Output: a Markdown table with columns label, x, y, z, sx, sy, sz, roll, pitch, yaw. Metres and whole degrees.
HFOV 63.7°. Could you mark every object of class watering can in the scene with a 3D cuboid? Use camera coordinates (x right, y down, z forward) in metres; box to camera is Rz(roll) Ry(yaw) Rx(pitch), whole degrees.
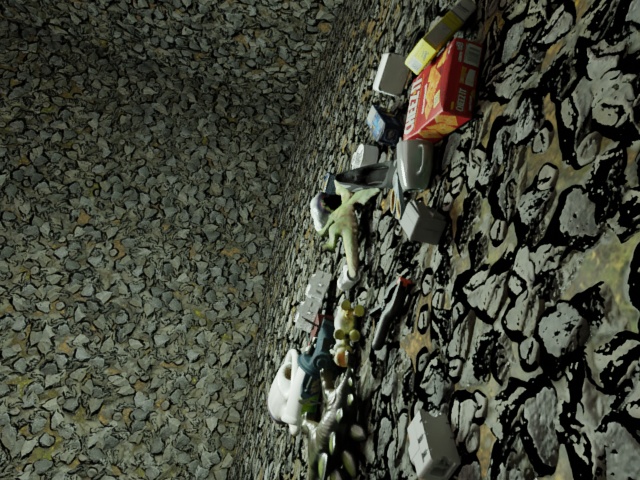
| label | x | y | z | sx | sy | sz | roll | pitch | yaw |
| --- | --- | --- | --- | --- | --- | --- | --- | --- | --- |
| watering can | -0.110 | 0.533 | 1.711 | 0.356 | 0.104 | 0.219 | -93 | 20 | -53 |

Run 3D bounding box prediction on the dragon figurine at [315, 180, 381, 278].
| label | x | y | z | sx | sy | sz | roll | pitch | yaw |
| --- | --- | --- | --- | --- | --- | --- | --- | --- | --- |
| dragon figurine | 0.101 | -0.077 | 1.508 | 0.240 | 0.121 | 0.417 | -63 | 24 | 17 |

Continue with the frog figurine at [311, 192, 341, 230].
| label | x | y | z | sx | sy | sz | roll | pitch | yaw |
| --- | --- | --- | --- | --- | --- | --- | --- | --- | --- |
| frog figurine | 0.006 | -0.095 | 1.894 | 0.156 | 0.123 | 0.140 | -45 | 51 | 47 |
